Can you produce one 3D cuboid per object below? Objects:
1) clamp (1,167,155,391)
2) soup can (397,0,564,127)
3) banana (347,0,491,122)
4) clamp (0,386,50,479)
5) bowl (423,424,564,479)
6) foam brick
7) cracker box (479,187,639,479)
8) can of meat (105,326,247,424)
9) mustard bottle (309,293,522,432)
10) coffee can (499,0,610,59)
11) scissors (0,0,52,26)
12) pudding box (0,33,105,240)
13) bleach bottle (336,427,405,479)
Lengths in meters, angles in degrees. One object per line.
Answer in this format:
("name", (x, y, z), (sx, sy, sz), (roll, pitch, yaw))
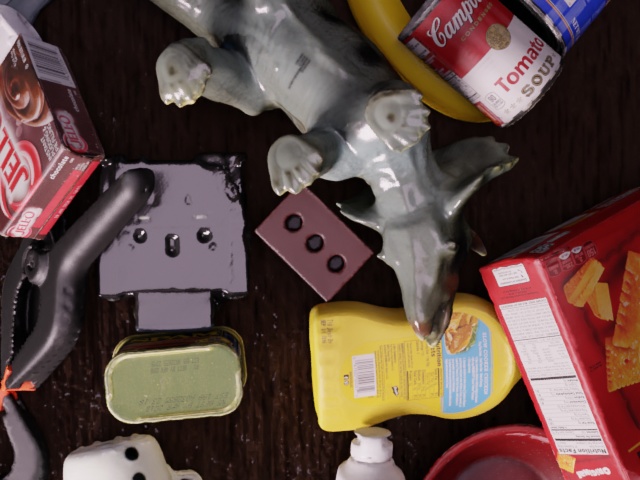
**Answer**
("clamp", (-0.184, 0.016, 0.760), (0.036, 0.165, 0.210), (7, 101, -42))
("soup can", (0.116, -0.138, 0.767), (0.102, 0.068, 0.068), (40, 89, -7))
("banana", (0.077, -0.150, 0.814), (0.197, 0.037, 0.069), (40, 71, -6))
("clamp", (-0.256, 0.195, 0.800), (0.120, 0.039, 0.171), (-3, 89, -10))
("bowl", (0.144, 0.216, 0.822), (0.162, 0.055, 0.162), (0, 92, -4))
("foam brick", (-0.005, 0.001, 0.804), (0.078, 0.051, 0.053), (43, 89, -5))
("cracker box", (0.232, 0.083, 0.785), (0.163, 0.072, 0.214), (-25, 93, -31))
("can of meat", (-0.105, 0.099, 0.784), (0.102, 0.084, 0.057), (-5, 92, -4))
("mustard bottle", (0.090, 0.089, 0.810), (0.191, 0.058, 0.096), (-5, 103, -4))
("coffee can", (0.183, -0.218, 0.784), (0.103, 0.103, 0.140), (40, 89, -5))
("scissors", (-0.225, -0.195, 0.797), (0.096, 0.016, 0.202), (33, 89, -5))
("pudding box", (-0.199, -0.070, 0.736), (0.090, 0.039, 0.113), (-46, 53, 29))
("bleach bottle", (0.035, 0.266, 0.788), (0.068, 0.102, 0.251), (2, 96, -8))
